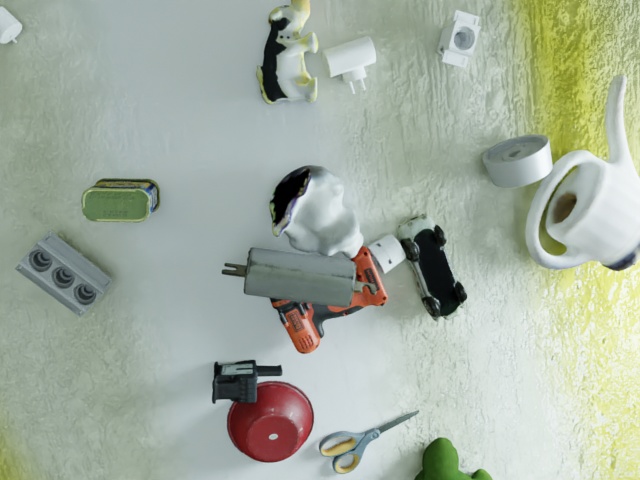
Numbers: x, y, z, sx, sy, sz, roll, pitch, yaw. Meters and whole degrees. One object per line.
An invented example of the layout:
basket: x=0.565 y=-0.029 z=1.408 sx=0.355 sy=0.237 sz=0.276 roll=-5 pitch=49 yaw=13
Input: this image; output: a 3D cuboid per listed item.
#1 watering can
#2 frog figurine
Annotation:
watering can: x=0.502 y=-0.090 z=0.901 sx=0.223 sy=0.346 sz=0.105 roll=27 pitch=6 yaw=-14
frog figurine: x=0.003 y=-0.042 z=0.840 sx=0.158 sy=0.138 sz=0.123 roll=24 pitch=-6 yaw=-34
